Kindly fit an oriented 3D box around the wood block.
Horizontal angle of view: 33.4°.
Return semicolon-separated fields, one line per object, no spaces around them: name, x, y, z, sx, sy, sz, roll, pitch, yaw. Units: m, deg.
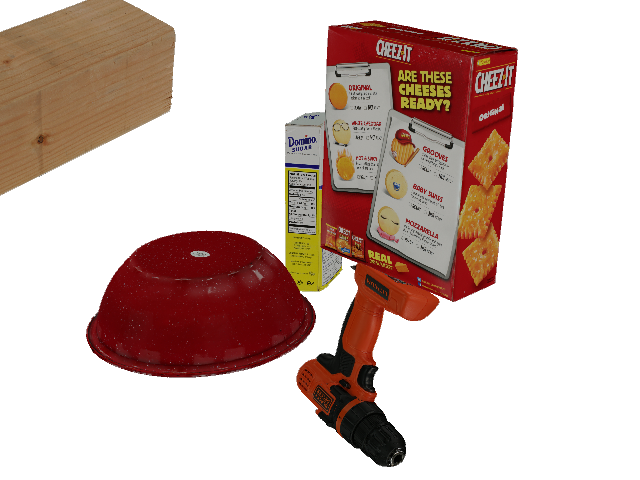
wood block;-0.228;-0.129;0.912;0.090;0.091;0.205;31;42;24

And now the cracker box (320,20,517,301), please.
cracker box;0.082;-0.075;0.941;0.071;0.214;0.164;-18;29;-42

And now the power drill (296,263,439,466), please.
power drill;0.058;0.130;1.167;0.057;0.188;0.185;13;16;-40

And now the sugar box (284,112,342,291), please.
sugar box;-0.007;-0.042;1.121;0.048;0.176;0.093;2;15;16

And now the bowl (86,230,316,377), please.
bowl;-0.084;0.034;0.745;0.162;0.055;0.162;-2;21;0
